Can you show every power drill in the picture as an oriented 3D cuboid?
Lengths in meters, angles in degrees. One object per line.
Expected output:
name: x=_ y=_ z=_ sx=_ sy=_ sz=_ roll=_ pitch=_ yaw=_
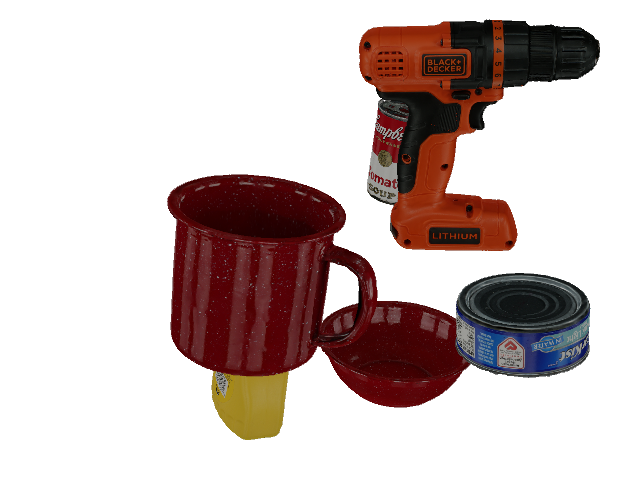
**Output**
power drill: x=0.125 y=-0.085 z=0.858 sx=0.184 sy=0.188 sz=0.057 roll=1 pitch=26 yaw=7

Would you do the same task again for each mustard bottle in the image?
mustard bottle: x=-0.052 y=0.064 z=0.882 sx=0.058 sy=0.192 sz=0.096 roll=-3 pitch=32 yaw=-19

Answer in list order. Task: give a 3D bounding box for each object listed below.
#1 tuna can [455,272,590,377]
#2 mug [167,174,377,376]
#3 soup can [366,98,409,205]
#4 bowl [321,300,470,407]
tuna can: x=0.130 y=0.052 z=0.686 sx=0.086 sy=0.034 sz=0.086 roll=-3 pitch=23 yaw=1
mug: x=-0.026 y=0.021 z=0.563 sx=0.117 sy=0.081 sz=0.093 roll=14 pitch=24 yaw=16
soup can: x=0.088 y=-0.097 z=1.149 sx=0.068 sy=0.102 sz=0.068 roll=6 pitch=29 yaw=-3
bowl: x=0.077 y=0.122 z=1.085 sx=0.162 sy=0.055 sz=0.162 roll=2 pitch=25 yaw=-1
